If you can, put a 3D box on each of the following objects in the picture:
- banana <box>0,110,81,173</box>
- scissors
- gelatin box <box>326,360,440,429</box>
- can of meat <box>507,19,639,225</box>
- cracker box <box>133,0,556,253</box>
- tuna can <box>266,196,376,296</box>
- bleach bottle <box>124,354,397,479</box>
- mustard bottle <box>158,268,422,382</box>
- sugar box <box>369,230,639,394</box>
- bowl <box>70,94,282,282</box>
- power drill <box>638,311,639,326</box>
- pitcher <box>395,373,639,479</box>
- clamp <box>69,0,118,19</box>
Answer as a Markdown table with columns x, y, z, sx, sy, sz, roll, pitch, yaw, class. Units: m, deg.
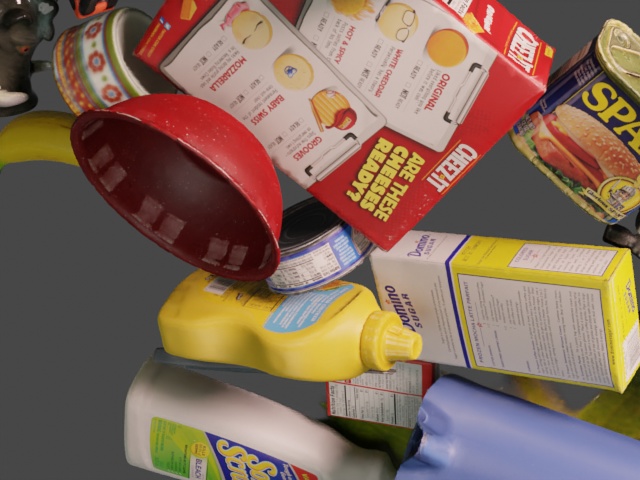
| x | y | z | sx | sy | sz | roll | pitch | yaw | class |
| --- | --- | --- | --- | --- | --- | --- | --- | --- | --- |
| -0.166 | -0.060 | 0.807 | 0.198 | 0.037 | 0.070 | 15 | 144 | 13 | banana |
| -0.048 | 0.094 | 0.816 | 0.202 | 0.096 | 0.016 | -5 | 78 | 46 | scissors |
| 0.048 | 0.109 | 0.837 | 0.089 | 0.030 | 0.073 | 7 | 125 | 17 | gelatin box |
| 0.178 | -0.068 | 0.650 | 0.102 | 0.057 | 0.084 | 42 | 132 | -8 | can of meat |
| 0.013 | -0.119 | 0.674 | 0.213 | 0.072 | 0.164 | 37 | 128 | -6 | cracker box |
| -0.005 | 0.001 | 0.750 | 0.086 | 0.086 | 0.033 | -15 | 115 | 28 | tuna can |
| -0.037 | 0.177 | 0.896 | 0.251 | 0.068 | 0.103 | 15 | 128 | 9 | bleach bottle |
| -0.016 | 0.061 | 0.765 | 0.192 | 0.096 | 0.058 | 7 | 117 | 32 | mustard bottle |
| 0.126 | 0.045 | 0.734 | 0.177 | 0.048 | 0.093 | 8 | 125 | 36 | sugar box |
| -0.082 | -0.044 | 0.699 | 0.162 | 0.055 | 0.162 | 27 | 153 | 15 | bowl |
| 0.309 | 0.120 | 0.725 | 0.185 | 0.057 | 0.187 | 3 | 124 | 23 | power drill |
| 0.184 | 0.191 | 0.752 | 0.243 | 0.149 | 0.145 | 14 | 118 | 28 | pitcher |
| -0.153 | -0.242 | 0.647 | 0.165 | 0.036 | 0.210 | 35 | 135 | 32 | clamp |
